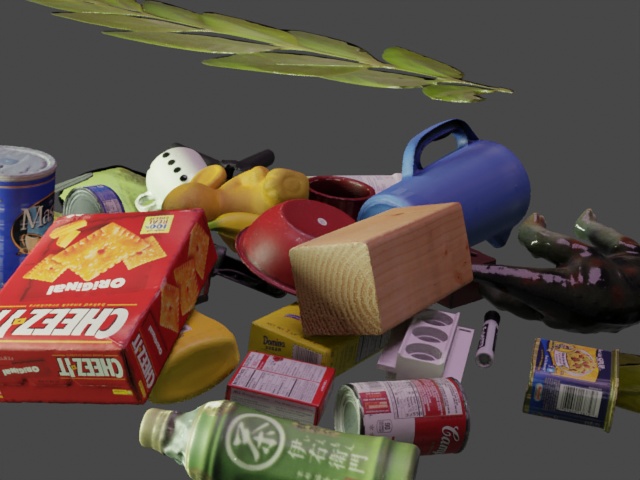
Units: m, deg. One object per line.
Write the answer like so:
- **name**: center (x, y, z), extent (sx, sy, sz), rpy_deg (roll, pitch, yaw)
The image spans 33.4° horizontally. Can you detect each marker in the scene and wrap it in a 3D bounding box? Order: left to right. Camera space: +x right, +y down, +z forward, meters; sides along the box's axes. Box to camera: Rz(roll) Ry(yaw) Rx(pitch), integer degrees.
- **marker**: center (0.185, 0.106, 1.168), extent (0.020, 0.020, 0.121), rpy_deg (11, 21, 10)

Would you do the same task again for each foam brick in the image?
- **foam brick**: center (0.165, 0.044, 1.280), extent (0.078, 0.051, 0.053), rpy_deg (-13, 29, -43)

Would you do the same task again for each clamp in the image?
- **clamp**: center (-0.128, 0.019, 1.209), extent (0.172, 0.039, 0.120), rpy_deg (16, -16, 36)
- **clamp**: center (-0.144, -0.101, 1.572), extent (0.164, 0.036, 0.210), rpy_deg (4, 22, -7)

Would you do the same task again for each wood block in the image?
- **wood block**: center (0.068, 0.026, 1.082), extent (0.091, 0.090, 0.205), rpy_deg (-4, 10, 34)

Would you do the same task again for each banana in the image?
- **banana**: center (-0.042, 0.015, 1.234), extent (0.197, 0.037, 0.069), rpy_deg (25, 49, -3)

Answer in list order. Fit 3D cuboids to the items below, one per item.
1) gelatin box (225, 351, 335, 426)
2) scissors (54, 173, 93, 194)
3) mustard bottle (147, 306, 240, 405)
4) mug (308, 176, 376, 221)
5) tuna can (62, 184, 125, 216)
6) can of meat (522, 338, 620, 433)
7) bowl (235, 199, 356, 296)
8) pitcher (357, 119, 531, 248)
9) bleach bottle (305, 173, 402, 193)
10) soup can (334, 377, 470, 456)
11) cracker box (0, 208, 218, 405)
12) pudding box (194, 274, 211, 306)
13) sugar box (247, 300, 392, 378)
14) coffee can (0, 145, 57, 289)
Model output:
- **gelatin box**: center (-0.037, 0.139, 0.992), extent (0.089, 0.030, 0.073), rpy_deg (11, 23, 9)
- **scissors**: center (-0.363, -0.029, 1.233), extent (0.202, 0.016, 0.096), rpy_deg (-14, 31, 14)
- **mustard bottle**: center (-0.162, 0.086, 1.041), extent (0.096, 0.058, 0.192), rpy_deg (-26, 33, -22)
- **mug**: center (0.009, -0.033, 1.383), extent (0.117, 0.081, 0.093), rpy_deg (10, 21, 6)
- **tuna can**: center (-0.265, -0.022, 1.257), extent (0.086, 0.086, 0.033), rpy_deg (24, 25, 37)
- **can of meat**: center (0.247, 0.140, 1.050), extent (0.084, 0.057, 0.102), rpy_deg (10, 20, 13)
- **bowl**: center (-0.008, 0.001, 1.159), extent (0.162, 0.055, 0.162), rpy_deg (15, 27, -8)
- **pitcher**: center (0.154, -0.049, 1.382), extent (0.149, 0.145, 0.242), rpy_deg (38, 38, 24)
- **bleach bottle**: center (-0.002, -0.057, 1.473), extent (0.250, 0.068, 0.102), rpy_deg (2, 20, -7)
- **soup can**: center (0.071, 0.156, 0.932), extent (0.102, 0.068, 0.068), rpy_deg (-1, 22, -18)
- **cracker box**: center (-0.206, 0.055, 0.980), extent (0.164, 0.072, 0.213), rpy_deg (-2, 33, 17)
- **pudding box**: center (-0.191, 0.046, 1.169), extent (0.114, 0.039, 0.089), rpy_deg (20, 23, 28)
- **sugar box**: center (0.014, 0.092, 1.110), extent (0.093, 0.048, 0.175), rpy_deg (20, 25, 28)
- **coffee can**: center (-0.338, -0.020, 1.149), extent (0.103, 0.140, 0.103), rpy_deg (7, 21, -3)
